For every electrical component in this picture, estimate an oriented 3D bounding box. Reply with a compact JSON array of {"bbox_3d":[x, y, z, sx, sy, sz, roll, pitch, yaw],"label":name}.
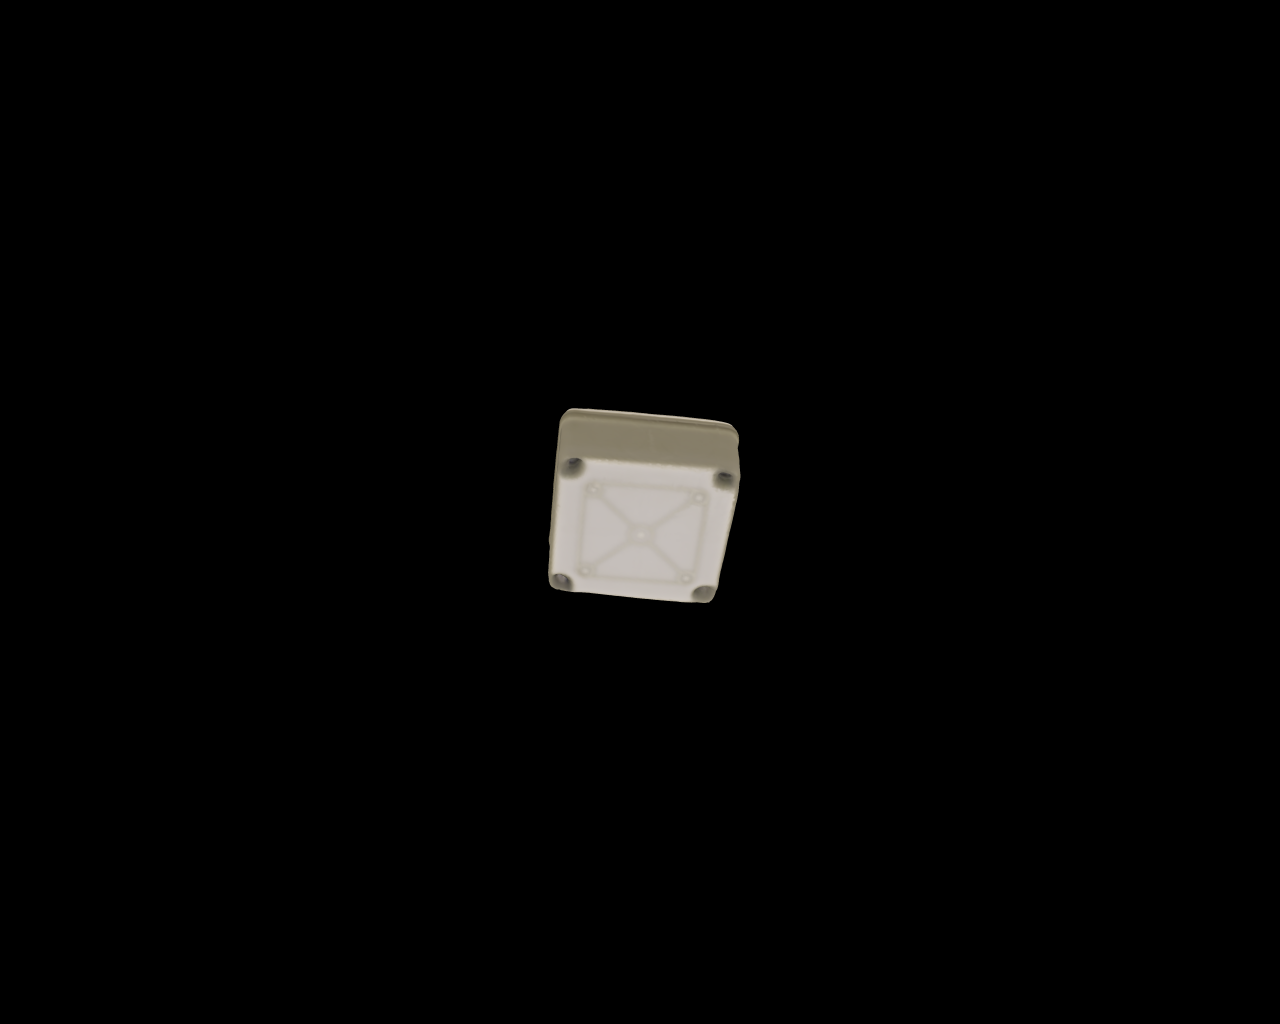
[{"bbox_3d":[0.001,-0.003,0.650,0.109,0.108,0.056,5,37,-4],"label":"electrical component"}]
